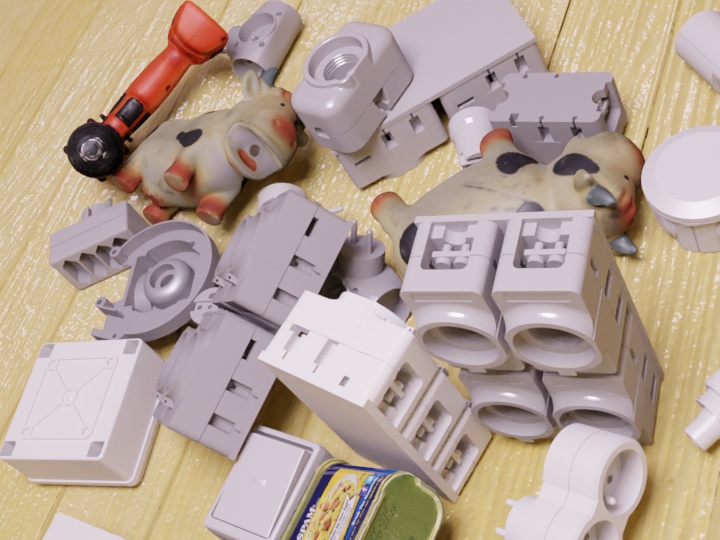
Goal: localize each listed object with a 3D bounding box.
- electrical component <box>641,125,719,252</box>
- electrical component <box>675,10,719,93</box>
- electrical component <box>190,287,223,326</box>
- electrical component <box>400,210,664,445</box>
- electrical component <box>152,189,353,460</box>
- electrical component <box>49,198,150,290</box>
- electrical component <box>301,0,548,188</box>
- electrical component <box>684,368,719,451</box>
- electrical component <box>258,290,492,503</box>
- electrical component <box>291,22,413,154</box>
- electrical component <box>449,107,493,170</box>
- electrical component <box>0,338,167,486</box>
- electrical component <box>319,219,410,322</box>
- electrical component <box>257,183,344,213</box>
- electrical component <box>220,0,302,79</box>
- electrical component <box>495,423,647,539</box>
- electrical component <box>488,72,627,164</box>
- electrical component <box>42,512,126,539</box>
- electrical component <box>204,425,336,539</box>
[{"bbox_3d":[0.240,-0.056,0.746,0.080,0.051,0.080,-15,51,19],"label":"electrical component"},{"bbox_3d":[0.277,-0.156,0.805,0.043,0.043,0.081,-32,47,4],"label":"electrical component"},{"bbox_3d":[-0.111,0.041,0.871,0.040,0.046,0.040,-15,51,19],"label":"electrical component"},{"bbox_3d":[0.109,0.044,0.650,0.105,0.186,0.060,-1,57,29],"label":"electrical component"},{"bbox_3d":[-0.086,0.037,0.794,0.186,0.060,0.105,-64,14,-10],"label":"electrical component"},{"bbox_3d":[-0.240,-0.036,1.000,0.083,0.047,0.075,-23,48,12],"label":"electrical component"},{"bbox_3d":[0.056,-0.159,0.919,0.186,0.060,0.105,-29,48,7],"label":"electrical component"},{"bbox_3d":[0.226,0.083,0.655,0.062,0.048,0.048,-44,47,3],"label":"electrical component"},{"bbox_3d":[0.016,0.081,0.699,0.089,0.150,0.061,20,69,38],"label":"electrical component"},{"bbox_3d":[-0.008,-0.150,0.864,0.054,0.059,0.095,21,69,38],"label":"electrical component"},{"bbox_3d":[0.095,-0.102,0.870,0.040,0.040,0.046,-18,55,16],"label":"electrical component"},{"bbox_3d":[-0.219,0.115,0.869,0.109,0.056,0.108,-4,55,26],"label":"electrical component"},{"bbox_3d":[0.000,0.000,0.821,0.044,0.079,0.077,-20,38,-32],"label":"electrical component"},{"bbox_3d":[-0.050,-0.034,0.895,0.079,0.044,0.077,-14,51,20],"label":"electrical component"},{"bbox_3d":[-0.107,-0.225,1.070,0.079,0.044,0.077,7,60,33],"label":"electrical component"},{"bbox_3d":[0.112,0.157,0.643,0.074,0.052,0.138,11,75,48],"label":"electrical component"},{"bbox_3d":[0.155,-0.116,0.834,0.089,0.055,0.050,6,59,32],"label":"electrical component"},{"bbox_3d":[-0.163,0.238,0.742,0.150,0.061,0.089,10,62,34],"label":"electrical component"},{"bbox_3d":[-0.061,0.163,0.742,0.062,0.061,0.096,11,63,35],"label":"electrical component"}]
